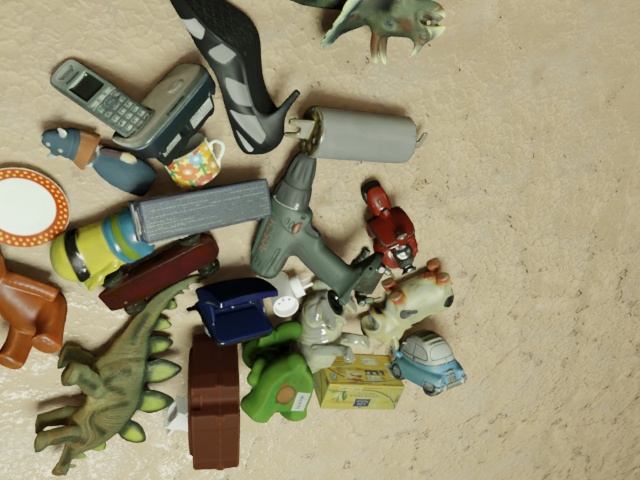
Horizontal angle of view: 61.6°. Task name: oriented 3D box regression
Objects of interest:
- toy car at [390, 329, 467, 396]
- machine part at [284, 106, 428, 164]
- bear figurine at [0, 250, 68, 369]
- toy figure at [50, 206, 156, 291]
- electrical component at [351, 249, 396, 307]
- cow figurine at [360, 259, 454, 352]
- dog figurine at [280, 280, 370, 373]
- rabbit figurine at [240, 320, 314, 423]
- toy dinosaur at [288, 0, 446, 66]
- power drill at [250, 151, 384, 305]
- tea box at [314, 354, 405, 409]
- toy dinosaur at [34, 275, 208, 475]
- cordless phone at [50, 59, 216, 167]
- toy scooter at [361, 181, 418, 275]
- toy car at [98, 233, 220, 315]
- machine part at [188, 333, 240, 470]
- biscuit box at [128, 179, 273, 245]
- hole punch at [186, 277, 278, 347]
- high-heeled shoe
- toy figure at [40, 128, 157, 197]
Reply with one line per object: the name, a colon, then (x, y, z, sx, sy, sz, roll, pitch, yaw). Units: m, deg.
toy car: (0.211, 0.232, 1.061, 0.109, 0.162, 0.102, -13, 104, -23)
machine part: (0.059, -0.157, 0.815, 0.243, 0.079, 0.079, -1, 122, -29)
bear figurine: (-0.472, 0.081, 0.785, 0.120, 0.132, 0.195, -23, 133, 17)
toy figure: (-0.316, 0.002, 0.812, 0.180, 0.082, 0.089, -27, 114, 6)
electrical component: (0.090, 0.073, 1.001, 0.078, 0.045, 0.102, 22, 112, -29)
cow figurine: (0.168, 0.134, 1.044, 0.195, 0.086, 0.127, -26, 119, -2)
dog figurine: (-0.027, 0.179, 1.014, 0.191, 0.172, 0.121, -24, 167, 29)
rabbit figurine: (-0.094, 0.217, 0.956, 0.121, 0.170, 0.159, 2, 110, -33)
toy dinosaur: (-0.032, -0.360, 0.658, 0.405, 0.131, 0.192, 19, 113, -20)
power drill: (-0.002, -0.003, 0.865, 0.207, 0.086, 0.232, 32, 117, -4)
tea box: (0.074, 0.289, 1.100, 0.169, 0.098, 0.068, 8, 117, -19)
toy dinosaur: (-0.356, 0.244, 0.941, 0.198, 0.105, 0.471, 20, 108, -35)
cordless phone: (-0.244, -0.198, 0.709, 0.184, 0.088, 0.146, 35, 77, 3)
toy scooter: (0.126, -0.005, 0.910, 0.075, 0.135, 0.183, -27, 126, -1)
toy car: (-0.260, 0.049, 0.873, 0.202, 0.053, 0.089, -28, 134, -3)
machine part: (-0.187, 0.280, 0.949, 0.087, 0.202, 0.200, -1, 122, -12)
biscuit box: (-0.169, -0.045, 0.790, 0.203, 0.059, 0.062, -15, 102, -33)
hole punch: (-0.139, 0.100, 0.892, 0.142, 0.116, 0.092, -12, 129, -30)
high-heeled shoe: (-0.137, -0.229, 0.747, 0.248, 0.086, 0.145, 42, 133, -16)
toy figure: (-0.310, -0.113, 0.756, 0.154, 0.058, 0.064, 30, 103, -25)
